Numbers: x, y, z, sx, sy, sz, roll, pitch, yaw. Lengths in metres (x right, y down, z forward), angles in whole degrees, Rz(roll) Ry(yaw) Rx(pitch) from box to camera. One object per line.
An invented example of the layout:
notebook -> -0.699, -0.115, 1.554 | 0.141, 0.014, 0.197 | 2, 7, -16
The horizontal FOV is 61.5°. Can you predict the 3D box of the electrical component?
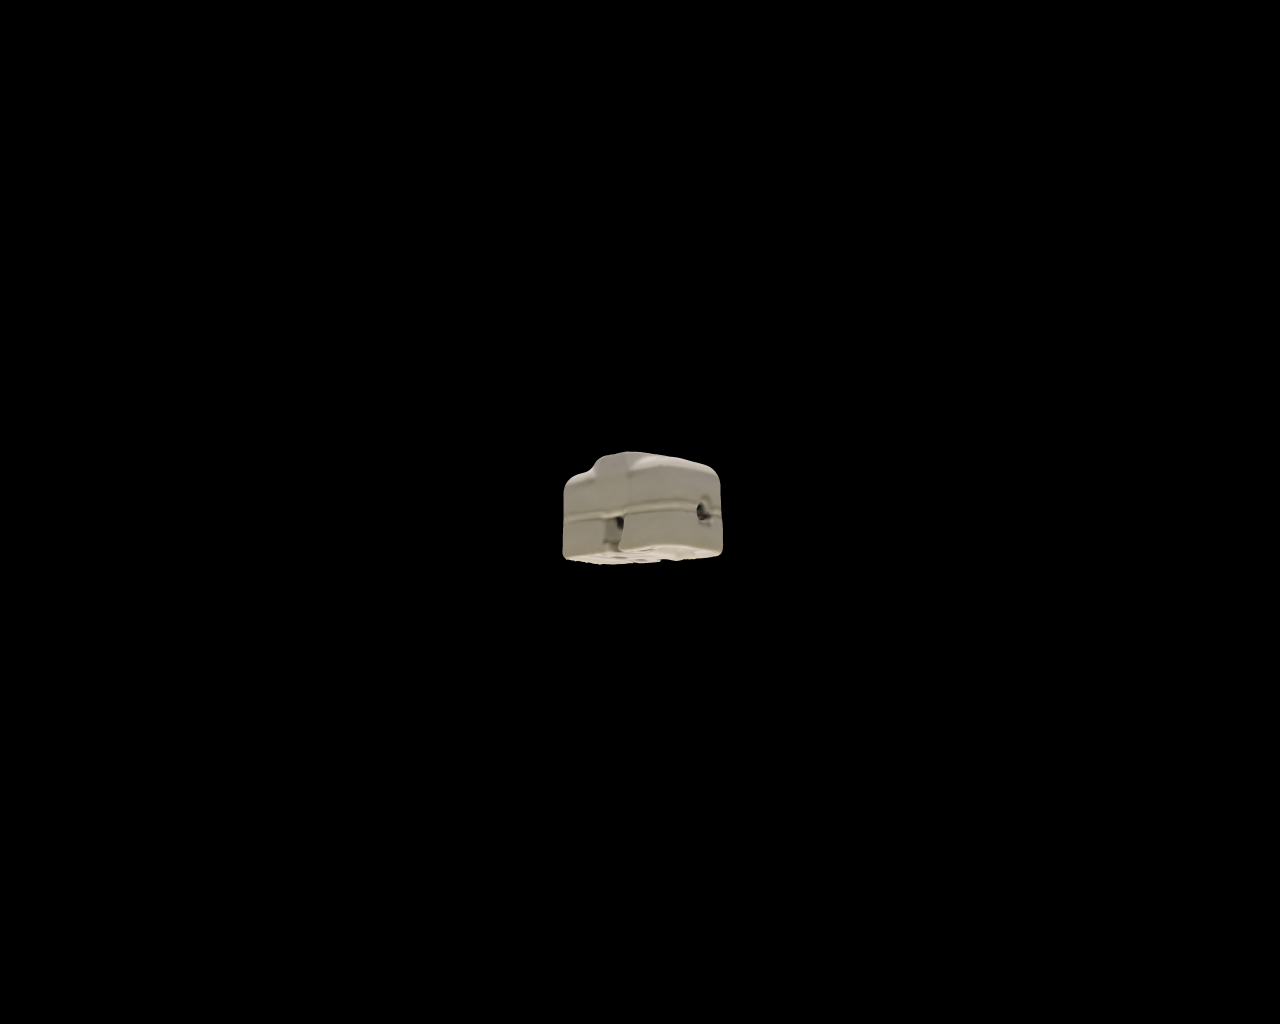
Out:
electrical component -> 0.001, -0.003, 0.650 | 0.095, 0.059, 0.054 | -8, -13, 39
